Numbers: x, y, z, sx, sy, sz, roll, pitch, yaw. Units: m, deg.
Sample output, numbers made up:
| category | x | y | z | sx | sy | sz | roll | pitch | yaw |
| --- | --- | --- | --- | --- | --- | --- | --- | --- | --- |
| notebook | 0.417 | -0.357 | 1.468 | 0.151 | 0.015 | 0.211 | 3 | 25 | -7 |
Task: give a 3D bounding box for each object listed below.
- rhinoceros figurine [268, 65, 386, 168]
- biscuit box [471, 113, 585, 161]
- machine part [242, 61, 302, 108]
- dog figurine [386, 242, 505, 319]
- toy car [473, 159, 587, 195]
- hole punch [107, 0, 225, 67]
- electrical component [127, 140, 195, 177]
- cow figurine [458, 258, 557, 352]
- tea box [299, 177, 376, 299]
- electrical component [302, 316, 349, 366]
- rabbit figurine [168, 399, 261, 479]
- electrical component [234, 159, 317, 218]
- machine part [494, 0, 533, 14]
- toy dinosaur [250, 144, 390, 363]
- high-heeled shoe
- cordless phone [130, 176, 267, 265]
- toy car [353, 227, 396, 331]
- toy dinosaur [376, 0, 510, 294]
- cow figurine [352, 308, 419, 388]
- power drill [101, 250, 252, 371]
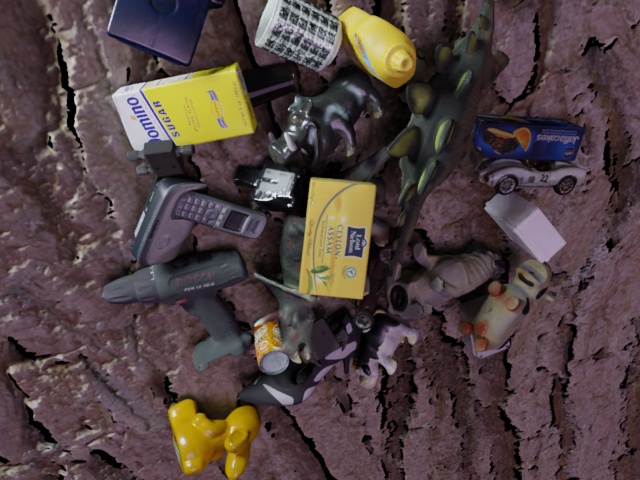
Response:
| category | x | y | z | sx | sy | sz | roll | pitch | yaw |
| --- | --- | --- | --- | --- | --- | --- | --- | --- | --- |
| rhinoceros figurine | 0.008 | -0.172 | 0.779 | 0.190 | 0.073 | 0.112 | -45 | 122 | -11 |
| biscuit box | 0.336 | -0.171 | 0.900 | 0.203 | 0.059 | 0.062 | -1 | 118 | -15 |
| machine part | -0.093 | -0.216 | 0.779 | 0.139 | 0.039 | 0.084 | -22 | 113 | 0 |
| dog figurine | 0.234 | 0.081 | 1.002 | 0.190 | 0.121 | 0.172 | 2 | 153 | -34 |
| toy car | 0.360 | -0.117 | 0.929 | 0.202 | 0.074 | 0.056 | -1 | 122 | -15 |
| hole punch | -0.202 | -0.288 | 0.683 | 0.142 | 0.092 | 0.115 | 17 | 109 | -19 |
| electrical component | -0.219 | -0.113 | 0.759 | 0.094 | 0.021 | 0.063 | -8 | 153 | 1 |
| cow figurine | 0.357 | 0.119 | 0.991 | 0.127 | 0.086 | 0.195 | 16 | 111 | -46 |
| tea box | 0.024 | -0.004 | 0.792 | 0.098 | 0.068 | 0.169 | 4 | 98 | -2 |
| electrical component | 0.002 | 0.182 | 0.967 | 0.102 | 0.045 | 0.078 | -38 | 84 | 4 |
| rabbit figurine | -0.189 | 0.369 | 1.027 | 0.173 | 0.163 | 0.121 | -10 | 110 | -29 |
| electrical component | -0.072 | -0.082 | 0.831 | 0.047 | 0.119 | 0.075 | 40 | 63 | -60 |
| machine part | 0.228 | -0.417 | 0.727 | 0.079 | 0.079 | 0.243 | -40 | 119 | 9 |
| toy dinosaur | 0.001 | -0.006 | 0.879 | 0.192 | 0.131 | 0.404 | 7 | 110 | -19 |
| high-heeled shoe | -0.040 | 0.222 | 1.012 | 0.249 | 0.086 | 0.145 | -14 | 118 | -12 |
| cordless phone | -0.187 | -0.017 | 0.840 | 0.184 | 0.089 | 0.146 | 18 | 112 | -27 |
| toy car | 0.097 | 0.069 | 0.955 | 0.053 | 0.089 | 0.202 | 18 | 116 | 0 |
| toy dinosaur | 0.168 | -0.146 | 0.779 | 0.198 | 0.105 | 0.470 | -20 | 126 | -57 |
| cow figurine | 0.108 | 0.215 | 1.050 | 0.098 | 0.068 | 0.167 | 27 | 105 | -20 |
| power drill | -0.220 | 0.119 | 0.914 | 0.232 | 0.086 | 0.207 | -21 | 114 | -6 |
